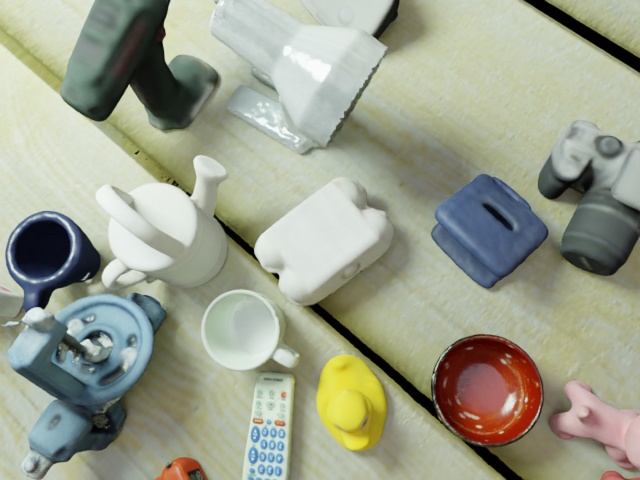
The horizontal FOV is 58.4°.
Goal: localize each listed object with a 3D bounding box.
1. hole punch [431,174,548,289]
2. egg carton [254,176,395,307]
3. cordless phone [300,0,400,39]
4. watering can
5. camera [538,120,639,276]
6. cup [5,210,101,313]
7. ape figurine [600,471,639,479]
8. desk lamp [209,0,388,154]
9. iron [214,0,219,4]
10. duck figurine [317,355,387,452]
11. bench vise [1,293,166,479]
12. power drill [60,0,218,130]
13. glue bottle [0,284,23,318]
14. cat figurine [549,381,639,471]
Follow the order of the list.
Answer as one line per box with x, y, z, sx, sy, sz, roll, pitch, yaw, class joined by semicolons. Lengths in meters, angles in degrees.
0.187;-0.017;0.633;0.101;0.091;0.108;-44;76;-4;hole punch
0.006;0.002;0.662;0.150;0.069;0.107;-38;75;-3;egg carton
0.027;-0.329;0.677;0.094;0.185;0.147;-41;75;-3;cordless phone
-0.172;-0.017;0.624;0.100;0.194;0.173;20;80;12;watering can
0.305;-0.042;0.619;0.143;0.101;0.137;29;82;13;camera
-0.307;0.033;0.679;0.091;0.095;0.118;6;78;9;cup
0.311;0.261;0.552;0.076;0.092;0.077;-44;75;-4;ape figurine
-0.029;-0.176;0.633;0.203;0.214;0.118;31;82;13;desk lamp
-0.055;-0.425;0.732;0.258;0.141;0.118;-42;75;-4;iron
0.031;0.174;0.610;0.077;0.086;0.104;-15;75;4;duck figurine
-0.244;0.145;0.581;0.121;0.220;0.207;6;78;9;bench vise
-0.195;-0.225;0.668;0.075;0.208;0.230;28;82;13;power drill
-0.420;0.056;0.648;0.078;0.173;0.037;17;79;11;glue bottle
0.305;0.189;0.556;0.127;0.118;0.067;22;80;12;cat figurine
